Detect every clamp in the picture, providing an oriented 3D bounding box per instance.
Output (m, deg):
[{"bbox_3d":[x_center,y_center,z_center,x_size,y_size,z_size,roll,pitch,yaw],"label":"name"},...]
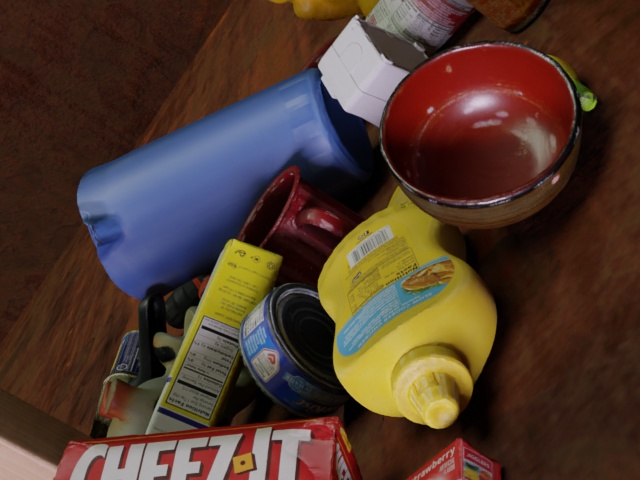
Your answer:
[{"bbox_3d":[-0.128,0.143,0.926,0.039,0.120,0.172,-19,-44,-49],"label":"clamp"}]

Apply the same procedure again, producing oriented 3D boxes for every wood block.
[{"bbox_3d":[-0.265,0.210,0.955,0.091,0.206,0.090,-55,16,9],"label":"wood block"}]

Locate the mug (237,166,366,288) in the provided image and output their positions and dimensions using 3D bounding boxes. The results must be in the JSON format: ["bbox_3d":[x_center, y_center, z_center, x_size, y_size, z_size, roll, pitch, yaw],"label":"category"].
[{"bbox_3d":[-0.005,0.001,0.805,0.117,0.081,0.093,-25,37,62],"label":"mug"}]

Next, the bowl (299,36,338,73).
[{"bbox_3d":[-0.003,-0.124,1.070,0.162,0.055,0.162,-51,18,23],"label":"bowl"}]

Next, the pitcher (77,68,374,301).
[{"bbox_3d":[-0.076,-0.052,0.939,0.243,0.145,0.149,-25,41,20],"label":"pitcher"}]

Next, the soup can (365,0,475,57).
[{"bbox_3d":[0.092,-0.201,0.917,0.102,0.068,0.068,-46,20,36],"label":"soup can"}]

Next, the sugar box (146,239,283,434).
[{"bbox_3d":[-0.079,0.094,0.727,0.093,0.048,0.176,114,175,-62],"label":"sugar box"}]

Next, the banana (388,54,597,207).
[{"bbox_3d":[0.101,-0.065,0.698,0.198,0.037,0.069,-41,23,45],"label":"banana"}]

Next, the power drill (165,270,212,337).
[{"bbox_3d":[-0.108,0.067,1.025,0.185,0.057,0.187,-48,19,30],"label":"power drill"}]

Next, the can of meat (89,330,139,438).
[{"bbox_3d":[-0.187,0.153,1.068,0.084,0.057,0.102,-86,14,-62],"label":"can of meat"}]

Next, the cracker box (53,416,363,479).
[{"bbox_3d":[-0.070,0.189,0.520,0.164,0.072,0.213,-7,36,12],"label":"cracker box"}]

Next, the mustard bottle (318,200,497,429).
[{"bbox_3d":[0.050,0.046,0.600,0.096,0.058,0.191,-36,21,10],"label":"mustard bottle"}]

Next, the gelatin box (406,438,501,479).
[{"bbox_3d":[0.045,0.145,0.491,0.089,0.030,0.073,-46,20,33],"label":"gelatin box"}]

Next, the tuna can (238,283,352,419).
[{"bbox_3d":[-0.008,0.070,0.683,0.034,0.086,0.086,-45,20,30],"label":"tuna can"}]
